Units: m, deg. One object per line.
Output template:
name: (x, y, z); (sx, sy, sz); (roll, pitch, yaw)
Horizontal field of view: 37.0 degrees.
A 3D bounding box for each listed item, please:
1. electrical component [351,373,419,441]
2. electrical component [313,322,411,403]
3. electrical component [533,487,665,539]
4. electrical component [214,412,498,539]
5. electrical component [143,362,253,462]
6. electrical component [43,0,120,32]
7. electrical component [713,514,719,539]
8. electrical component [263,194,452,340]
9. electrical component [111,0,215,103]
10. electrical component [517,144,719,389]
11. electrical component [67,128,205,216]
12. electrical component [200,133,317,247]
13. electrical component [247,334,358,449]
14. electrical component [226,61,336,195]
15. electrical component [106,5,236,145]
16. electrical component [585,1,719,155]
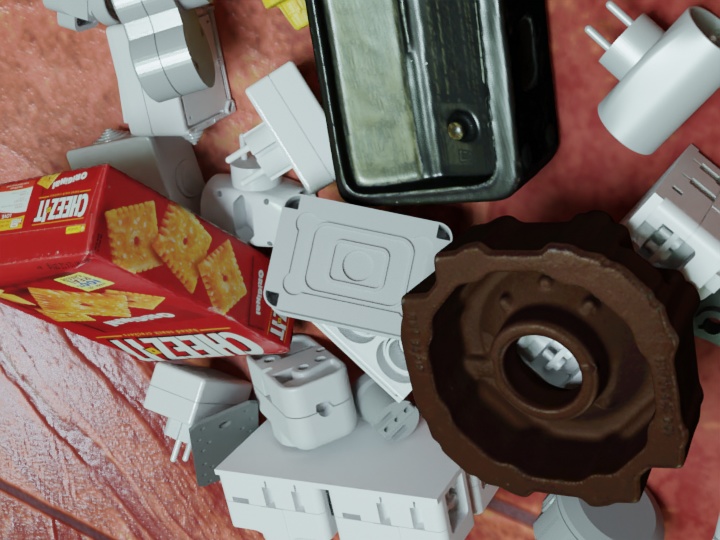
electrical component: (0.019, 0.101, 0.803); (0.046, 0.040, 0.040); (-136, 38, -58)
electrical component: (0.010, 0.024, 0.766); (0.121, 0.063, 0.078); (43, 127, 6)
electrical component: (0.164, 0.175, 0.741); (0.080, 0.080, 0.051); (37, 132, 10)
electrical component: (0.001, 0.158, 0.812); (0.186, 0.105, 0.060); (1, 114, 30)
electrical component: (-0.136, 0.119, 0.871); (0.047, 0.083, 0.075); (17, 89, 23)
electrical component: (-0.189, -0.208, 0.772); (0.057, 0.058, 0.078); (20, 122, 24)
electrical component: (0.312, 0.136, 0.617); (0.186, 0.105, 0.060); (15, 120, 24)
electrical component: (0.000, 0.000, 0.701); (0.113, 0.057, 0.078); (12, 85, 4)
electrical component: (-0.117, -0.183, 0.684); (0.074, 0.052, 0.138); (-14, 103, 11)
electrical component: (0.166, 0.010, 0.650); (0.062, 0.089, 0.150); (41, 127, 7)
electrical component: (-0.168, -0.064, 0.837); (0.100, 0.048, 0.099); (-6, 110, 33)
electrical component: (-0.075, -0.061, 0.786); (0.077, 0.043, 0.079); (11, 119, 26)
electrical component: (-0.044, 0.095, 0.818); (0.095, 0.054, 0.059); (29, 135, 61)
electrical component: (-0.055, -0.086, 0.738); (0.076, 0.047, 0.083); (-32, 94, 3)
electrical component: (-0.137, -0.136, 0.774); (0.061, 0.062, 0.096); (3, 115, 29)
electrical component: (0.164, -0.120, 0.615); (0.079, 0.044, 0.077); (44, 128, 5)
